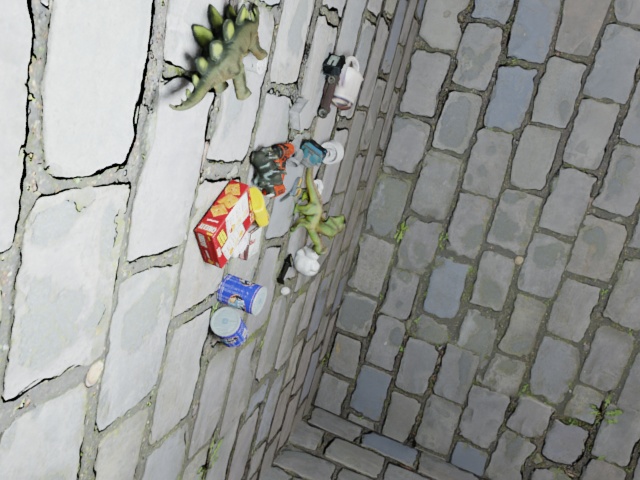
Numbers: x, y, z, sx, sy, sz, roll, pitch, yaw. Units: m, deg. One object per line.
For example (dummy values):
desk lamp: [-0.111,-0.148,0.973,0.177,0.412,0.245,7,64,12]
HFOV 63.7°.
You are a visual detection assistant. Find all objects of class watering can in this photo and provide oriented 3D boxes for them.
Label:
watering can: [0.131,-0.675,2.269,0.347,0.104,0.224,1,107,-75]

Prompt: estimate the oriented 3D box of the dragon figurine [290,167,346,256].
dragon figurine: [0.007,-0.112,2.235,0.124,0.244,0.402,-36,144,-58]

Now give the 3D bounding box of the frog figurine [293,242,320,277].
frog figurine: [-0.053,0.094,2.442,0.124,0.139,0.156,-26,161,-31]
